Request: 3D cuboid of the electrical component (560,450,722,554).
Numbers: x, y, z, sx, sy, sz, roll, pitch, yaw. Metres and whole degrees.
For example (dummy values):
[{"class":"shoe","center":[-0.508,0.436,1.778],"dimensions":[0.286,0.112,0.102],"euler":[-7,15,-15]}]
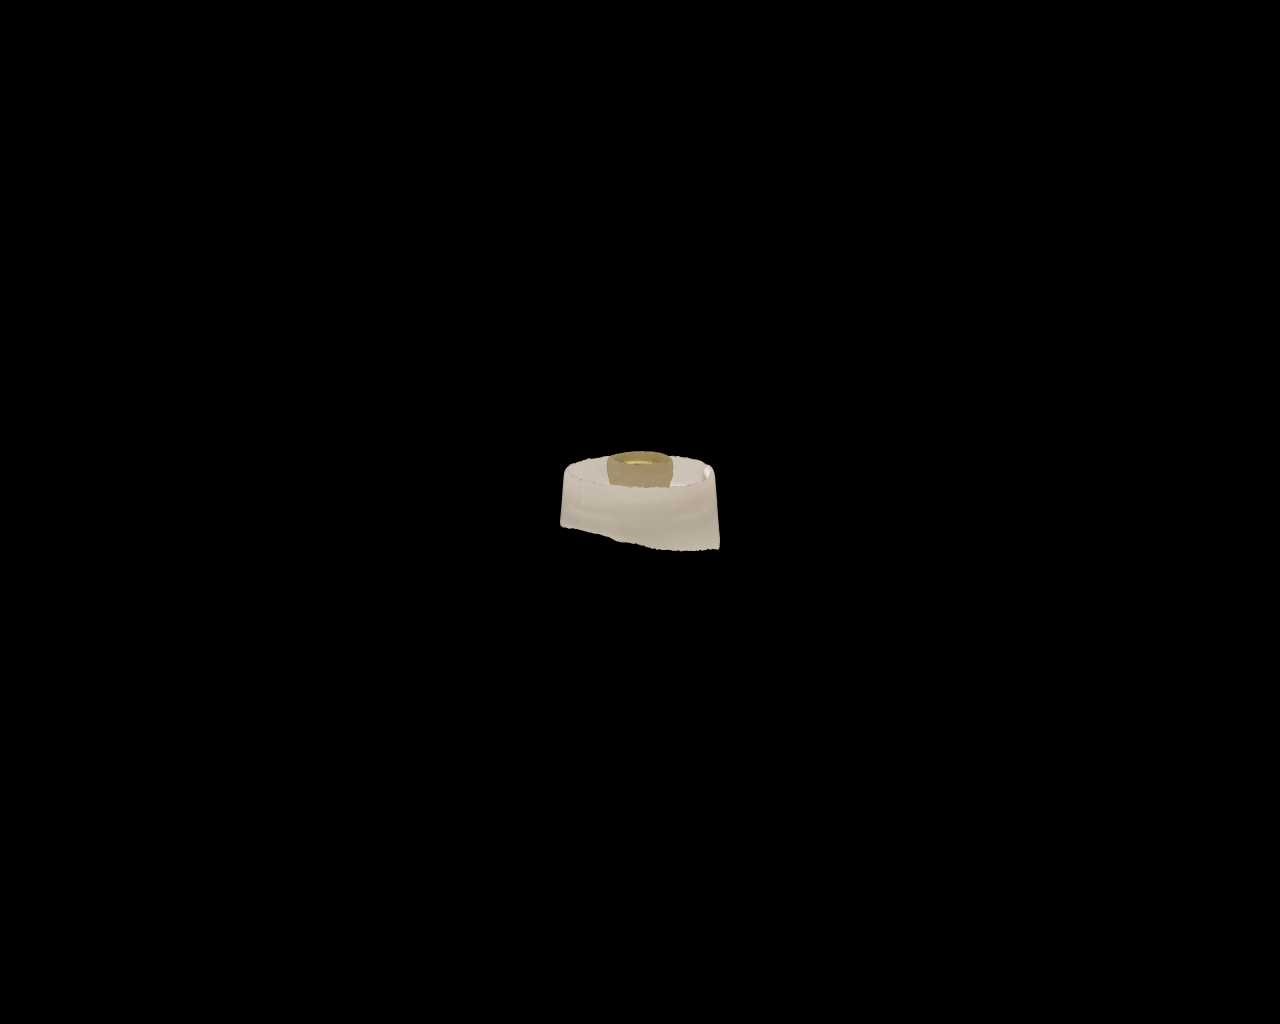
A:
[{"class":"electrical component","center":[0.001,-0.003,0.650],"dimensions":[0.099,0.064,0.099],"euler":[0,15,0]}]
